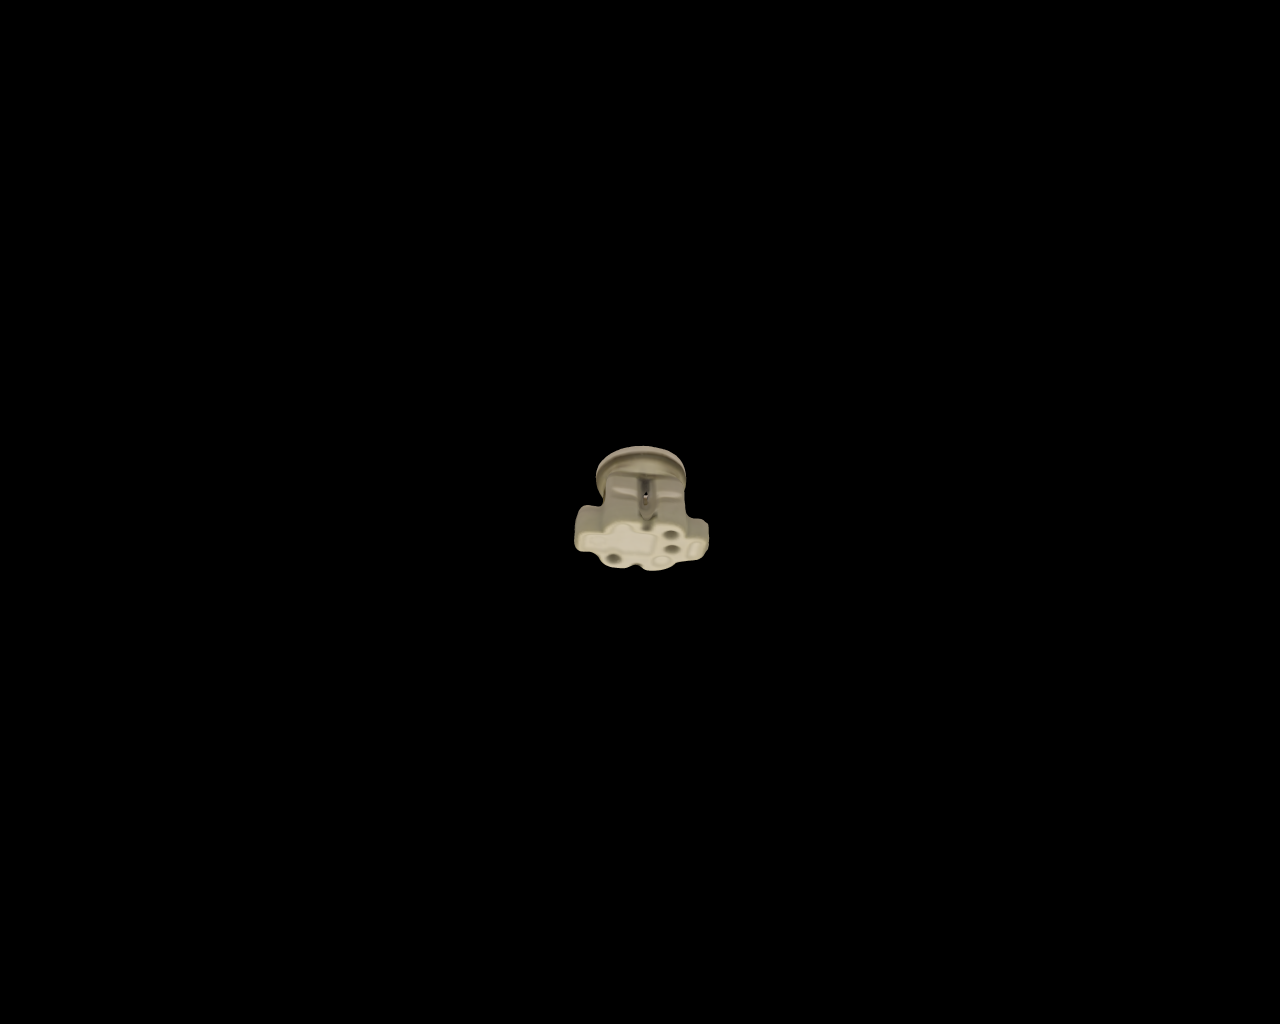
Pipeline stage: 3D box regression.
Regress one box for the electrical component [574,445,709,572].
[{"bbox_3d":[0.001,-0.003,0.650,0.078,0.057,0.058,5,-36,-7],"label":"electrical component"}]
